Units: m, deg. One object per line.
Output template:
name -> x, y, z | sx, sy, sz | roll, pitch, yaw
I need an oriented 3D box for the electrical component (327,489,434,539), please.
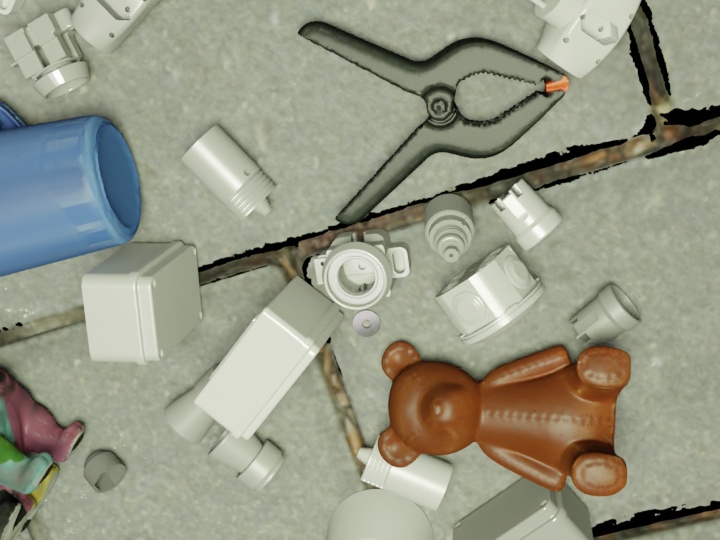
electrical component -> 0.016, 0.257, 0.972 | 0.099, 0.064, 0.099 | 4, 121, 7

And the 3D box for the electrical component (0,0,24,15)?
electrical component -> -0.319, -0.235, 0.870 | 0.078, 0.057, 0.058 | 30, 109, -1

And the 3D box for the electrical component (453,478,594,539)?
electrical component -> 0.138, 0.231, 0.926 | 0.113, 0.078, 0.057 | -39, 100, 17

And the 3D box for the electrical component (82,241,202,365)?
electrical component -> -0.178, 0.025, 0.896 | 0.057, 0.113, 0.078 | 1, 107, 12

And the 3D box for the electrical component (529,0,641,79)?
electrical component -> 0.159, -0.196, 0.806 | 0.079, 0.043, 0.077 | 26, 110, -24

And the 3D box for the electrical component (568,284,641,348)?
electrical component -> 0.200, 0.040, 0.880 | 0.046, 0.040, 0.040 | -41, 97, 23

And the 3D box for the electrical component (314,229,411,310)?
electrical component -> 0.000, 0.000, 0.889 | 0.078, 0.057, 0.058 | -6, 105, 11

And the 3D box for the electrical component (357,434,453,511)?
electrical component -> 0.036, 0.175, 0.943 | 0.081, 0.043, 0.043 | 22, 108, 2

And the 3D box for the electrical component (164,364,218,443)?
electrical component -> -0.136, 0.116, 0.955 | 0.044, 0.044, 0.065 | 43, 103, -5

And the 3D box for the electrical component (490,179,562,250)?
electrical component -> 0.133, -0.045, 0.865 | 0.040, 0.040, 0.046 | -42, 91, 17

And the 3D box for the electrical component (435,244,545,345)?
electrical component -> 0.105, 0.020, 0.868 | 0.080, 0.080, 0.051 | -35, 93, 17

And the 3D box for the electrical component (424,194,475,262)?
electrical component -> 0.072, -0.030, 0.862 | 0.040, 0.078, 0.040 | 1, 119, 2

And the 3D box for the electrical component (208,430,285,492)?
electrical component -> -0.101, 0.165, 0.961 | 0.055, 0.045, 0.045 | 40, 108, -4

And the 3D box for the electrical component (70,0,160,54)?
electrical component -> -0.204, -0.228, 0.860 | 0.077, 0.043, 0.079 | -43, 96, 17

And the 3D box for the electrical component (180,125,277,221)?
electrical component -> -0.105, -0.076, 0.890 | 0.043, 0.043, 0.081 | -43, 96, 18

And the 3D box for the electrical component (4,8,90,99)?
electrical component -> -0.254, -0.174, 0.884 | 0.066, 0.048, 0.055 | -26, 94, 15

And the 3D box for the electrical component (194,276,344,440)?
electrical component -> -0.074, 0.071, 0.896 | 0.056, 0.108, 0.108 | 38, 108, 0
